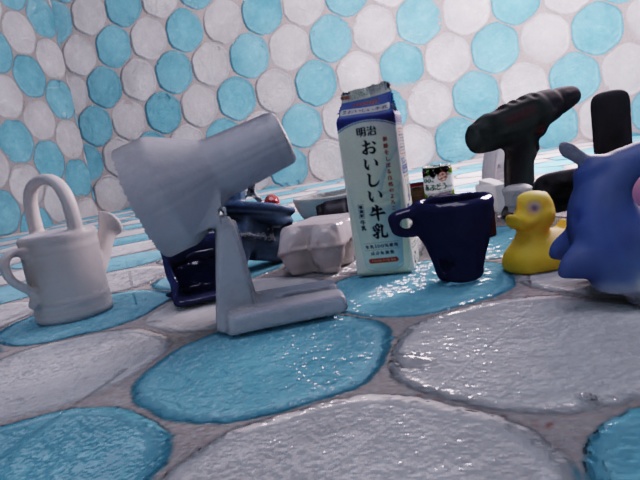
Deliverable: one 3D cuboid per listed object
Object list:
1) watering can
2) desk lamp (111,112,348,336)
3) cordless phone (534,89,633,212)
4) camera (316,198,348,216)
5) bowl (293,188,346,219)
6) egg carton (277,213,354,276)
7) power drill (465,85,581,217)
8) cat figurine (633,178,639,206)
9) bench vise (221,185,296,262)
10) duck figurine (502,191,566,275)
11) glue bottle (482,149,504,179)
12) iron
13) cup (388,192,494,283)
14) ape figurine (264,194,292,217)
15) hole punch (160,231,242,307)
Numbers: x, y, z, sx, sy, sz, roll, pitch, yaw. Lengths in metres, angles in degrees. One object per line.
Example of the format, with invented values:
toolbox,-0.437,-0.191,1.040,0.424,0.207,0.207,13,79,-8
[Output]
watering can,-0.348,0.006,0.778,0.100,0.194,0.173,-8,9,10
desk lamp,-0.092,-0.016,0.595,0.203,0.213,0.118,-10,9,-7
cordless phone,0.385,-0.117,0.831,0.147,0.185,0.094,-7,9,15
camera,0.062,-0.057,1.055,0.137,0.101,0.143,-9,9,1
bowl,0.028,-0.066,1.229,0.167,0.075,0.167,-9,9,2
egg carton,0.008,0.003,0.837,0.107,0.069,0.151,-5,10,25
power drill,0.362,-0.150,0.989,0.230,0.208,0.075,-12,10,-19
cat figurine,0.326,-0.034,0.589,0.128,0.118,0.067,-10,9,-3
bench vise,-0.117,-0.057,0.857,0.121,0.220,0.208,-5,10,26
duck figurine,0.248,-0.014,0.648,0.105,0.086,0.077,-14,10,-29
glue bottle,0.386,-0.180,1.264,0.078,0.173,0.037,-16,12,-37
iron,0.330,-0.030,0.484,0.257,0.141,0.119,-7,9,16
cup,0.138,0.001,0.634,0.118,0.095,0.091,-10,9,-6
ape figurine,-0.099,-0.050,1.208,0.078,0.092,0.076,-11,9,-9
hole punch,-0.154,0.032,0.753,0.109,0.091,0.101,-12,9,-15
